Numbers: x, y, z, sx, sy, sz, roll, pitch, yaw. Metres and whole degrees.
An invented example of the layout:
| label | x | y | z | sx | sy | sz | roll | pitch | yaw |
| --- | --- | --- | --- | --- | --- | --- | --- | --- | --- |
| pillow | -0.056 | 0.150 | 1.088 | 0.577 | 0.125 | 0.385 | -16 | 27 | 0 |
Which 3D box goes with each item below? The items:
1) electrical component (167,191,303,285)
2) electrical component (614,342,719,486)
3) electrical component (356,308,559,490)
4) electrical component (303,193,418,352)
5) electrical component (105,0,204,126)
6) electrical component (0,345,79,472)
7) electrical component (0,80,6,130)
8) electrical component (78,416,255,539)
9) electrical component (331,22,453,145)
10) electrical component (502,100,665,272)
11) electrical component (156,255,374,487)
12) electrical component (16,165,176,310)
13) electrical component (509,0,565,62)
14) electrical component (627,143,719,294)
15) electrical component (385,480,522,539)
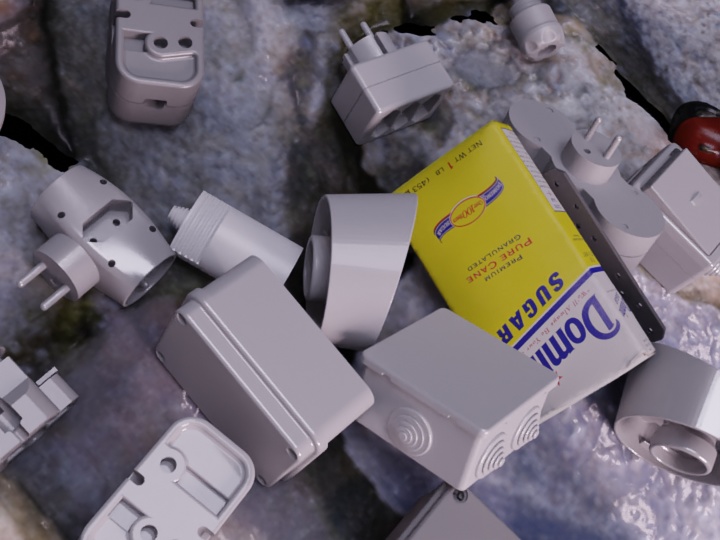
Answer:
| label | x | y | z | sx | sy | sz | roll | pitch | yaw |
| --- | --- | --- | --- | --- | --- | --- | --- | --- | --- |
| electrical component | -0.080 | -0.015 | 0.658 | 0.081 | 0.043 | 0.043 | 30 | 61 | -5 |
| electrical component | 0.213 | 0.094 | 0.689 | 0.099 | 0.099 | 0.064 | 31 | 67 | -5 |
| electrical component | 0.054 | 0.075 | 0.634 | 0.100 | 0.048 | 0.100 | 31 | 33 | 26 |
| electrical component | 0.000 | 0.000 | 0.651 | 0.064 | 0.099 | 0.099 | 5 | 66 | -11 |
| electrical component | -0.132 | -0.143 | 0.686 | 0.054 | 0.059 | 0.095 | 4 | 66 | -19 |
| electrical component | -0.199 | 0.073 | 0.569 | 0.057 | 0.058 | 0.078 | 47 | 61 | 1 |
| electrical component | -0.249 | -0.090 | 0.625 | 0.080 | 0.051 | 0.080 | 8 | 65 | -17 |
| electrical component | -0.106 | 0.132 | 0.575 | 0.054 | 0.059 | 0.095 | 39 | 60 | 0 |
| electrical component | 0.013 | -0.138 | 0.744 | 0.066 | 0.047 | 0.076 | -24 | 78 | -27 |
| electrical component | 0.153 | -0.070 | 0.729 | 0.052 | 0.073 | 0.138 | -21 | 60 | -37 |
| electrical component | -0.057 | 0.059 | 0.614 | 0.057 | 0.078 | 0.113 | -37 | 83 | -32 |
| electrical component | -0.162 | -0.009 | 0.625 | 0.077 | 0.043 | 0.079 | 44 | 60 | 2 |
| electrical component | 0.129 | -0.191 | 0.817 | 0.035 | 0.035 | 0.061 | -14 | 71 | -25 |
| electrical component | 0.230 | -0.034 | 0.769 | 0.096 | 0.061 | 0.062 | 45 | 61 | 3 |
| electrical component | 0.052 | 0.195 | 0.606 | 0.109 | 0.056 | 0.109 | 44 | 60 | 2 |
